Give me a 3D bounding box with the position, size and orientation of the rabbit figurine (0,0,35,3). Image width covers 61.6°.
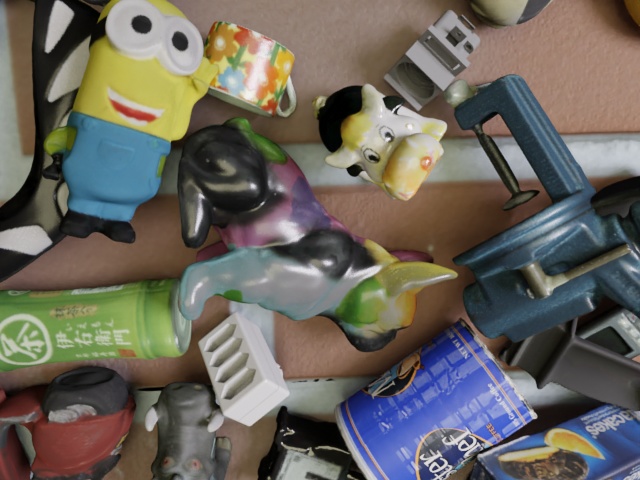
[{"bbox_3d":[-0.281,-0.237,0.371,0.121,0.170,0.159,-22,100,2],"label":"rabbit figurine"}]

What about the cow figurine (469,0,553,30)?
[{"bbox_3d":[0.111,-0.240,0.397,0.127,0.086,0.194,-44,127,10],"label":"cow figurine"}]

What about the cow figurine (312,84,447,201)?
[{"bbox_3d":[0.037,-0.081,0.403,0.098,0.167,0.068,31,102,-7],"label":"cow figurine"}]

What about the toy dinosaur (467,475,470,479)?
[{"bbox_3d":[0.167,0.345,0.509,0.471,0.105,0.198,-40,90,-4],"label":"toy dinosaur"}]

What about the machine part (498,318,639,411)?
[{"bbox_3d":[0.238,0.109,0.472,0.139,0.039,0.084,24,120,12],"label":"machine part"}]

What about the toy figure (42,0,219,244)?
[{"bbox_3d":[-0.147,-0.091,0.397,0.089,0.082,0.180,23,98,34],"label":"toy figure"}]

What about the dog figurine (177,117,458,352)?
[{"bbox_3d":[-0.001,-0.001,0.449,0.219,0.108,0.191,1,96,-6],"label":"dog figurine"}]

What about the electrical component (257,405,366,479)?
[{"bbox_3d":[0.005,0.214,0.508,0.119,0.048,0.074,16,99,-4],"label":"electrical component"}]

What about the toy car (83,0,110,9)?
[{"bbox_3d":[-0.132,-0.244,0.378,0.103,0.109,0.161,8,136,12],"label":"toy car"}]

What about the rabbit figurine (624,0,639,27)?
[{"bbox_3d":[0.285,-0.245,0.413,0.162,0.122,0.173,4,118,1],"label":"rabbit figurine"}]

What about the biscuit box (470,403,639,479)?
[{"bbox_3d":[0.223,0.194,0.458,0.203,0.059,0.062,-10,120,-25],"label":"biscuit box"}]

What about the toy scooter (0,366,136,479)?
[{"bbox_3d":[-0.255,0.186,0.486,0.184,0.075,0.135,-1,98,2],"label":"toy scooter"}]

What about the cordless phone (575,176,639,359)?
[{"bbox_3d":[0.262,0.038,0.478,0.146,0.089,0.184,44,114,-7],"label":"cordless phone"}]

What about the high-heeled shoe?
[{"bbox_3d":[-0.244,-0.075,0.431,0.249,0.086,0.145,-46,117,-11],"label":"high-heeled shoe"}]

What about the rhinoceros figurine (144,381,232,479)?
[{"bbox_3d":[-0.123,0.217,0.474,0.073,0.112,0.190,5,95,1],"label":"rhinoceros figurine"}]

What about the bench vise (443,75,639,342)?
[{"bbox_3d":[0.181,-0.033,0.408,0.223,0.129,0.240,-37,77,45],"label":"bench vise"}]
